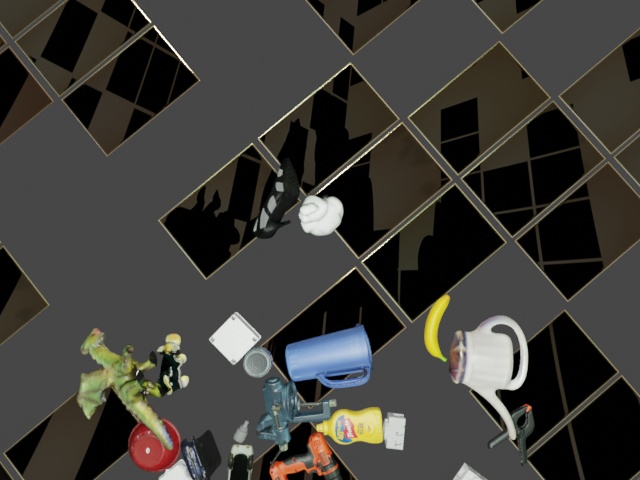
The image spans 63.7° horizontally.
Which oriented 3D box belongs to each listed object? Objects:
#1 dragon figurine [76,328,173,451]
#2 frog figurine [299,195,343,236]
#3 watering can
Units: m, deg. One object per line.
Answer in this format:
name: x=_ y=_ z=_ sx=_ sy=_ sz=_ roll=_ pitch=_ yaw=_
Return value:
dragon figurine: x=-0.594 y=0.448 z=1.515 sx=0.121 sy=0.242 sz=0.414 roll=28 pitch=-140 yaw=-75
frog figurine: x=0.005 y=-0.076 z=1.507 sx=0.123 sy=0.137 sz=0.159 roll=62 pitch=180 yaw=2
watering can: x=0.483 y=0.389 z=1.485 sx=0.224 sy=0.349 sz=0.103 roll=5 pitch=175 yaw=3
